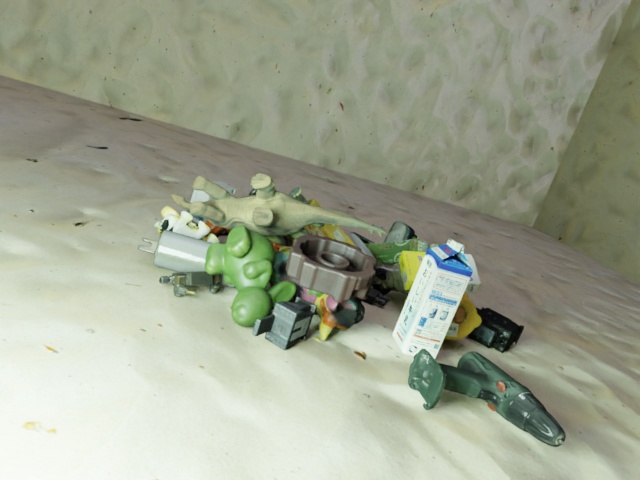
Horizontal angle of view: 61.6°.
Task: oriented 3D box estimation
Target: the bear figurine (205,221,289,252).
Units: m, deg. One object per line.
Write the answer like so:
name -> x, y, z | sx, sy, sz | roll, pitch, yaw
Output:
bear figurine -> -0.173, -0.004, 1.283 | 0.196, 0.132, 0.120 | 41, 0, -8

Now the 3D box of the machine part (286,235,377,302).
machine part -> 0.021, 0.050, 1.011 | 0.179, 0.056, 0.179 | 15, 21, -6

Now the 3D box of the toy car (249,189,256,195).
toy car -> -0.153, -0.056, 1.352 | 0.053, 0.202, 0.089 | -37, 78, -31

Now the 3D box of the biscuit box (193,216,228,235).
biscuit box -> -0.259, -0.051, 1.407 | 0.063, 0.059, 0.202 | 27, 17, 29

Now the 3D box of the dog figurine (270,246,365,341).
dog figurine -> -0.013, 0.105, 1.061 | 0.191, 0.108, 0.219 | 16, 18, -12

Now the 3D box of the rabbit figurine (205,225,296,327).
rabbit figurine -> -0.129, 0.086, 0.983 | 0.159, 0.121, 0.170 | 31, 42, -46

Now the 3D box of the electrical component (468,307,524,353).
electrical component -> 0.403, 0.209, 1.266 | 0.115, 0.058, 0.134 | 25, 16, 32

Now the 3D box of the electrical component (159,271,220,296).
electrical component -> -0.237, 0.081, 1.004 | 0.078, 0.045, 0.102 | -6, -4, 35

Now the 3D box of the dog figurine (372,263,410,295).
dog figurine -> 0.218, 0.085, 1.368 | 0.191, 0.121, 0.172 | 18, 15, 2

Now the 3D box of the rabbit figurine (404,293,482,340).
rabbit figurine -> 0.268, 0.152, 1.209 | 0.162, 0.121, 0.173 | 0, 2, -29

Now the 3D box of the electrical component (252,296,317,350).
electrical component -> -0.060, 0.143, 0.919 | 0.048, 0.074, 0.119 | 24, 12, 25

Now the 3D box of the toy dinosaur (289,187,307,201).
toy dinosaur -> -0.074, -0.046, 1.504 | 0.192, 0.131, 0.405 | 52, -9, -19

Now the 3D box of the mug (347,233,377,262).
mug -> 0.079, 0.043, 1.387 | 0.107, 0.110, 0.080 | 66, 4, 34

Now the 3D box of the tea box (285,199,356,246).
tea box -> -0.003, -0.004, 1.291 | 0.169, 0.098, 0.068 | 49, -36, -19

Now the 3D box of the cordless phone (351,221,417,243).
cordless phone -> 0.177, -0.002, 1.575 | 0.184, 0.146, 0.088 | 27, 8, 23

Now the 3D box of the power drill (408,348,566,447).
power drill -> 0.267, 0.254, 0.903 | 0.207, 0.086, 0.232 | 9, 15, -18

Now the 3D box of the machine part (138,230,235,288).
machine part -> -0.241, 0.038, 1.079 | 0.243, 0.079, 0.079 | 16, 15, -6

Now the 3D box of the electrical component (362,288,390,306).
electrical component -> 0.117, 0.130, 1.278 | 0.094, 0.021, 0.063 | 21, 15, 15

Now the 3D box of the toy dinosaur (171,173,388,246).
toy dinosaur -> -0.100, -0.055, 1.117 | 0.472, 0.105, 0.198 | 9, -13, 20

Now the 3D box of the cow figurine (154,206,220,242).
cow figurine -> -0.309, -0.011, 1.181 | 0.168, 0.098, 0.068 | 26, -24, 36
